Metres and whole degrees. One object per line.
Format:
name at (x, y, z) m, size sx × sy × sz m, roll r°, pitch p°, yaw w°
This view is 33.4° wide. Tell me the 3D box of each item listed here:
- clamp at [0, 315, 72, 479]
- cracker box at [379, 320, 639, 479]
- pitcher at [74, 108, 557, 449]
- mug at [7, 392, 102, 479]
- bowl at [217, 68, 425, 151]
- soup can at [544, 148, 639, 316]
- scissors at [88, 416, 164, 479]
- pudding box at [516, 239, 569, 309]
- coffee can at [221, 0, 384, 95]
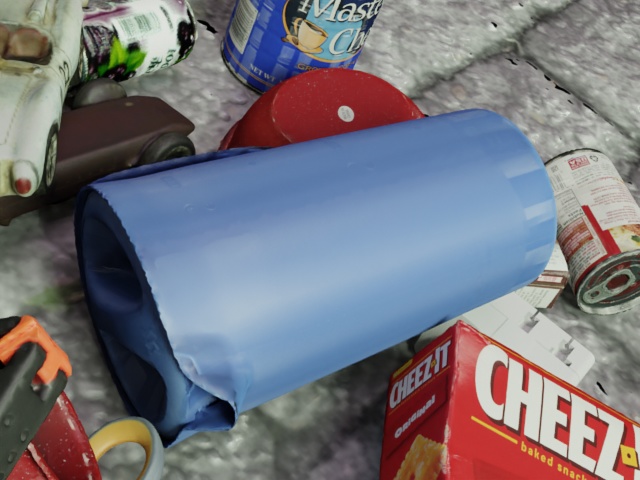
clamp at (-0.189, 0.092, 0.380) m, size 0.210 × 0.036 × 0.165 m, roll -40°, pitch 51°, yaw -13°
cracker box at (0.107, 0.164, 0.513) m, size 0.164 × 0.072 × 0.213 m, roll 31°, pitch 40°, yaw -16°
pitcher at (-0.004, 0.001, 0.573) m, size 0.242 × 0.145 × 0.149 m, roll -17°, pitch 86°, yaw -26°
mug at (-0.143, 0.102, 0.441) m, size 0.081 × 0.093 × 0.117 m, roll -29°, pitch 62°, yaw -3°
bowl at (0.012, -0.064, 0.701) m, size 0.162 × 0.055 × 0.162 m, roll 3°, pitch 48°, yaw -4°
soup can at (0.194, -0.007, 0.753) m, size 0.068 × 0.069 × 0.102 m, roll 3°, pitch 46°, yaw -24°
scissors at (-0.115, 0.150, 0.457) m, size 0.096 × 0.016 × 0.202 m, roll -12°, pitch 46°, yaw 5°
pudding box at (0.112, -0.008, 0.736) m, size 0.090 × 0.039 × 0.113 m, roll 5°, pitch 44°, yaw -18°
coffee can at (-0.004, -0.182, 0.775) m, size 0.102 × 0.140 × 0.103 m, roll 14°, pitch 43°, yaw -14°
